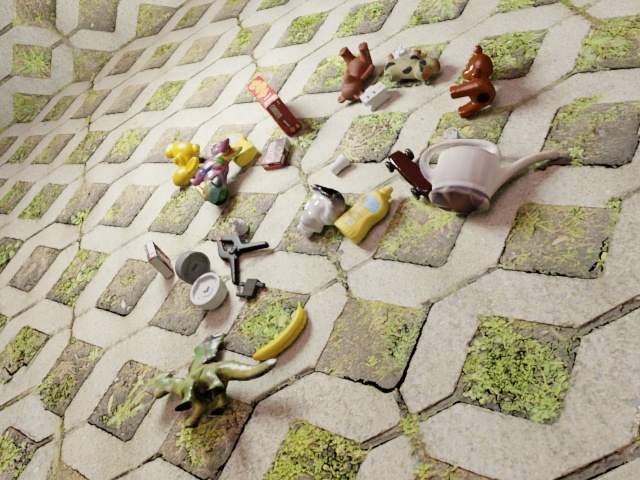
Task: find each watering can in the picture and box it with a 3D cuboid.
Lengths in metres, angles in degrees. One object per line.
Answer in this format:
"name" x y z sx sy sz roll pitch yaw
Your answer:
"watering can" 0.422 -0.170 1.335 0.348 0.102 0.228 8 62 25

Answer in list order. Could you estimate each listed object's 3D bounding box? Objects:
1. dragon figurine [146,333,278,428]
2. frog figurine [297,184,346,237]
"dragon figurine" -0.295 0.344 1.389 0.409 0.120 0.248 -30 38 8
"frog figurine" 0.005 -0.078 1.542 0.139 0.123 0.157 29 111 35
